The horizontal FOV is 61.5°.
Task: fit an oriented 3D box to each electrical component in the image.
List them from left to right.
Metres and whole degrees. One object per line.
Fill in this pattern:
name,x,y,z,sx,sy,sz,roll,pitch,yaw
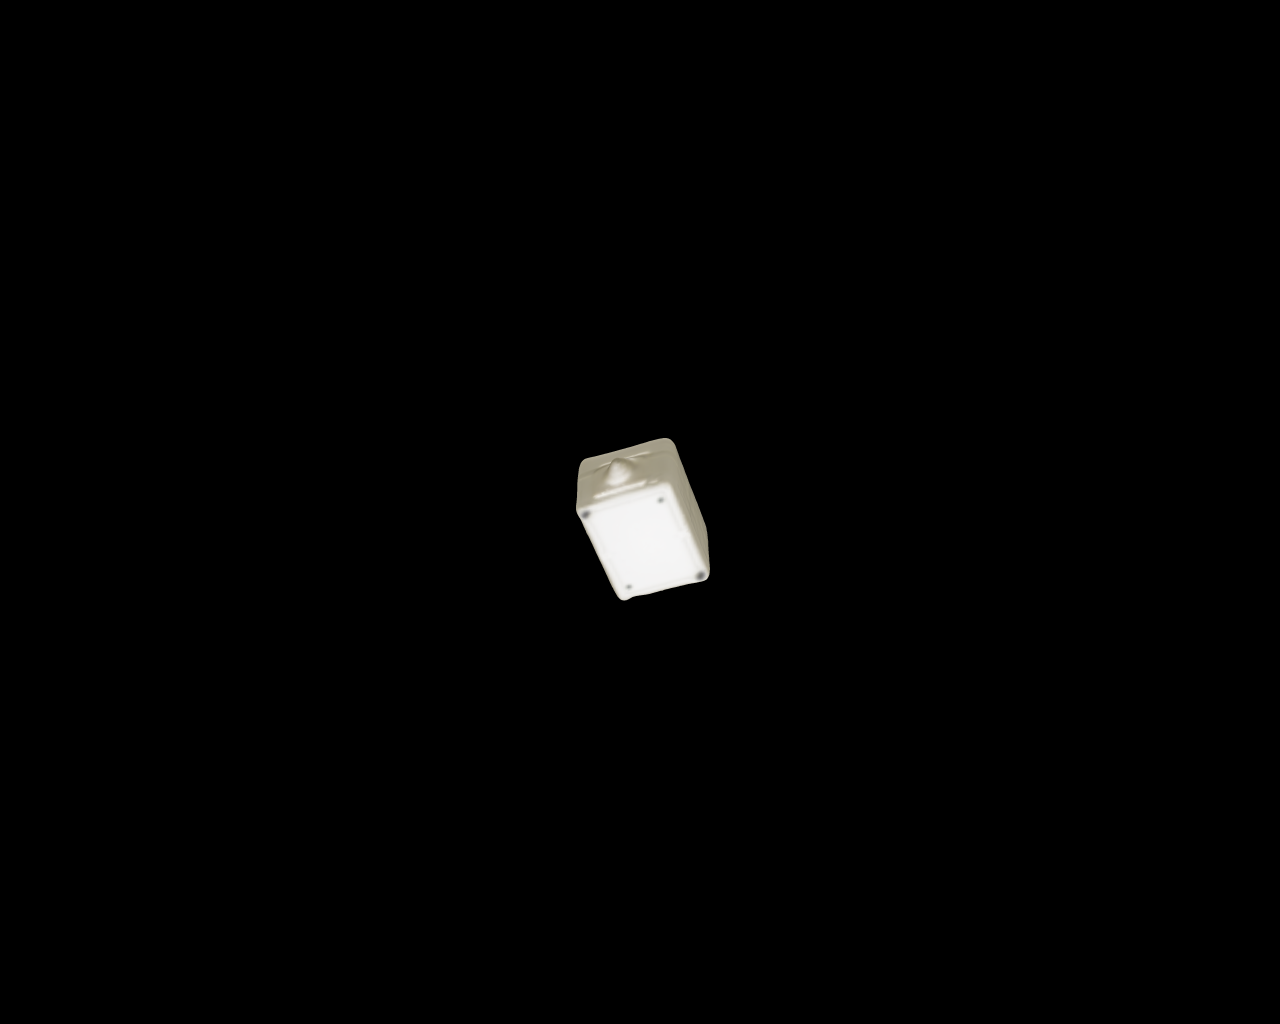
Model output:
electrical component,0.001,-0.003,0.650,0.062,0.096,0.061,-15,36,11
